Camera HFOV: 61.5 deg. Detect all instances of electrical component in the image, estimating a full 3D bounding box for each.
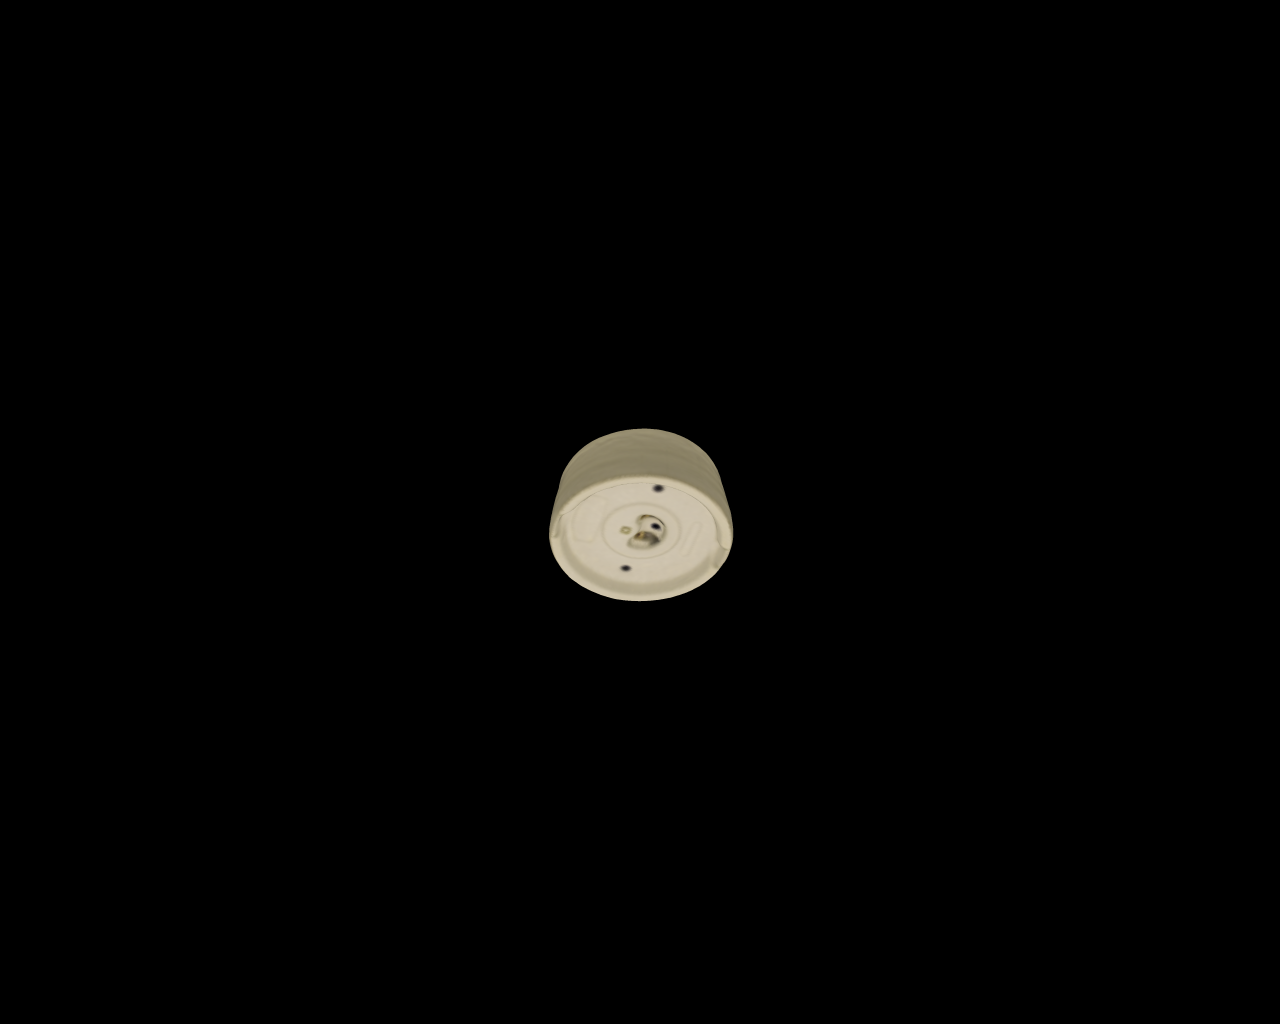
[{"bbox_3d":[0.001,-0.003,0.650,0.108,0.108,0.060,0,44,0],"label":"electrical component"}]
